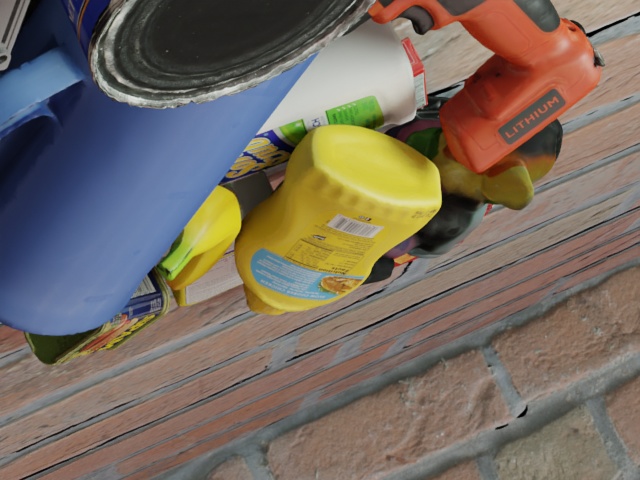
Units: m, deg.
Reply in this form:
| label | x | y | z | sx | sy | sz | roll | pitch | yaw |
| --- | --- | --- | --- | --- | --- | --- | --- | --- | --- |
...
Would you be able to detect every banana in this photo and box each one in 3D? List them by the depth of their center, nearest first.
| label | x | y | z | sx | sy | sz | roll | pitch | yaw |
| --- | --- | --- | --- | --- | --- | --- | --- | --- | --- |
| banana | -0.081 | -0.002 | 0.696 | 0.069 | 0.037 | 0.198 | -43 | 179 | -8 |

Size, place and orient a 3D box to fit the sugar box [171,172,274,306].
| label | x | y | z | sx | sy | sz | roll | pitch | yaw |
| --- | --- | --- | --- | --- | --- | --- | --- | --- | --- |
| sugar box | -0.089 | 0.001 | 0.934 | 0.093 | 0.048 | 0.176 | -22 | 162 | -15 |

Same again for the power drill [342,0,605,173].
| label | x | y | z | sx | sy | sz | roll | pitch | yaw |
| --- | --- | --- | --- | --- | --- | --- | --- | --- | --- |
| power drill | 0.063 | -0.116 | 0.598 | 0.184 | 0.057 | 0.187 | -36 | 137 | 14 |

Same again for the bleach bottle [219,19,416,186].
| label | x | y | z | sx | sy | sz | roll | pitch | yaw |
| --- | --- | --- | --- | --- | --- | --- | --- | --- | --- |
| bleach bottle | -0.064 | -0.069 | 0.694 | 0.251 | 0.068 | 0.102 | -24 | 165 | 1 |

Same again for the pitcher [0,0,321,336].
| label | x | y | z | sx | sy | sz | roll | pitch | yaw |
| --- | --- | --- | --- | --- | --- | --- | --- | --- | --- |
| pitcher | -0.102 | -0.062 | 0.512 | 0.144 | 0.149 | 0.243 | 26 | 134 | -23 |

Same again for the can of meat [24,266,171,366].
| label | x | y | z | sx | sy | sz | roll | pitch | yaw |
| --- | --- | --- | --- | --- | --- | --- | --- | --- | --- |
| can of meat | -0.195 | 0.064 | 0.929 | 0.102 | 0.057 | 0.083 | -34 | 170 | 29 |

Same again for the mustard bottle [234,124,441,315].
| label | x | y | z | sx | sy | sz | roll | pitch | yaw |
| --- | --- | --- | --- | --- | --- | --- | --- | --- | --- |
| mustard bottle | -0.005 | 0.000 | 0.729 | 0.096 | 0.058 | 0.192 | 15 | 143 | -22 |

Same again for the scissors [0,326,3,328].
| label | x | y | z | sx | sy | sz | roll | pitch | yaw |
| --- | --- | --- | --- | --- | --- | --- | --- | --- | --- |
| scissors | -0.296 | 0.075 | 0.896 | 0.202 | 0.016 | 0.096 | -35 | 164 | 32 |

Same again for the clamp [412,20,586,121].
| label | x | y | z | sx | sy | sz | roll | pitch | yaw |
| --- | --- | --- | --- | --- | --- | --- | --- | --- | --- |
| clamp | 0.130 | -0.110 | 0.932 | 0.164 | 0.036 | 0.210 | -23 | 166 | -12 |

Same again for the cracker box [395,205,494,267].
| label | x | y | z | sx | sy | sz | roll | pitch | yaw |
| --- | --- | --- | --- | --- | --- | --- | --- | --- | --- |
| cracker box | 0.066 | -0.016 | 1.087 | 0.213 | 0.072 | 0.164 | -21 | 165 | -17 |

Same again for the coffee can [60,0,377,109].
| label | x | y | z | sx | sy | sz | roll | pitch | yaw |
| --- | --- | --- | --- | --- | --- | --- | --- | --- | --- |
| coffee can | -0.050 | -0.128 | 0.337 | 0.102 | 0.140 | 0.103 | -24 | 166 | -7 |

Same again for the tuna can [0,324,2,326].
| label | x | y | z | sx | sy | sz | roll | pitch | yaw |
| --- | --- | --- | --- | --- | --- | --- | --- | --- | --- |
| tuna can | -0.231 | 0.034 | 0.825 | 0.086 | 0.034 | 0.086 | -24 | 166 | -7 |

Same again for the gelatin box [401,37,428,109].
| label | x | y | z | sx | sy | sz | roll | pitch | yaw |
| --- | --- | --- | --- | --- | --- | --- | --- | --- | --- |
| gelatin box | 0.041 | -0.109 | 0.792 | 0.073 | 0.030 | 0.089 | -27 | 169 | 2 |
